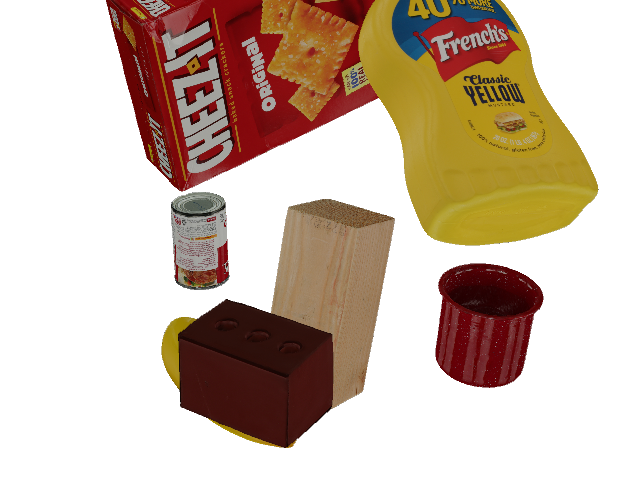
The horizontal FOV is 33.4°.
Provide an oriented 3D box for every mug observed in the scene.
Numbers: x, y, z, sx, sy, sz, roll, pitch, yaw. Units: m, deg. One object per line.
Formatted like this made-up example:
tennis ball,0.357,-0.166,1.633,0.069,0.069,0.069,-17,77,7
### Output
mug,0.147,0.072,0.974,0.093,0.081,0.117,0,29,-8

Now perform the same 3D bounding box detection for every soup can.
soup can,-0.147,0.000,1.302,0.068,0.102,0.068,0,26,0

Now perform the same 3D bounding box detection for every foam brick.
foam brick,-0.038,0.077,0.624,0.078,0.051,0.052,16,28,25

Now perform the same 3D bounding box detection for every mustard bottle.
mustard bottle,0.073,-0.092,0.582,0.096,0.192,0.058,-7,-29,-23

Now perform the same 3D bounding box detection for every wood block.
wood block,0.006,0.068,1.166,0.090,0.206,0.090,17,17,27

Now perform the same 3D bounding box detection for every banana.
banana,-0.084,0.105,0.849,0.069,0.037,0.198,-9,28,-21

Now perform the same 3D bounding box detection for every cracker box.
cracker box,-0.051,-0.158,0.876,0.213,0.164,0.072,-28,46,-21
